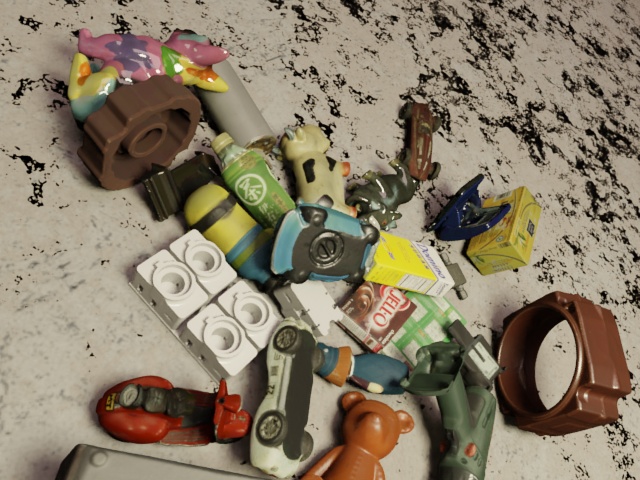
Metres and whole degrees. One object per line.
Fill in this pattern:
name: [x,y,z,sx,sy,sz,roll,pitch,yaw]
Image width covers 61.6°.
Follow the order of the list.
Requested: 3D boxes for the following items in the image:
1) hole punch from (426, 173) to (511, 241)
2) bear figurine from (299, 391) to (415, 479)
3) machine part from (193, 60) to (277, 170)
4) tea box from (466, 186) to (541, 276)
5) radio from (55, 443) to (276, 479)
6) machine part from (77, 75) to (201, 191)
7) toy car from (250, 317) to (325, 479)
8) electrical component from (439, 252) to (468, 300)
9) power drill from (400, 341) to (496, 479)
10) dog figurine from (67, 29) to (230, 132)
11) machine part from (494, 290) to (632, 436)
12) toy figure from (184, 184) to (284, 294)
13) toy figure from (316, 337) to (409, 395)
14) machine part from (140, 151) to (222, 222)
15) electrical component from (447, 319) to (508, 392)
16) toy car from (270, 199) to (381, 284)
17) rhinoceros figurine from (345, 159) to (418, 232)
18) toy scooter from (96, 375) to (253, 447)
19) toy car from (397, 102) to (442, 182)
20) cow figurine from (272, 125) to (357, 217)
hole punch: [0.282,-0.046,1.010,0.092,0.115,0.142,45,48,9]
bear figurine: [0.053,0.278,0.683,0.120,0.131,0.196,24,57,12]
machine part: [-0.145,-0.216,0.902,0.079,0.079,0.243,-21,73,-36]
tea box: [0.359,-0.019,1.041,0.068,0.098,0.170,48,50,-19]
radio: [-0.160,0.278,0.560,0.229,0.131,0.073,19,53,-19]
machine part: [-0.248,-0.149,0.747,0.056,0.179,0.179,48,51,8]
toy car: [-0.041,0.194,0.685,0.073,0.056,0.202,47,39,-40]
electrical component: [0.232,0.069,0.974,0.063,0.021,0.094,-15,74,-34]
power drill: [0.185,0.263,0.752,0.232,0.086,0.207,-47,116,-46]
dog figurine: [-0.245,-0.240,0.802,0.219,0.108,0.191,-1,59,-9]
machine part: [0.374,0.198,0.860,0.087,0.201,0.201,18,55,-16]
toy figure: [-0.118,-0.005,0.781,0.180,0.089,0.082,44,44,2]
toy figure: [0.050,0.186,0.774,0.154,0.064,0.057,14,96,-3]
machine part: [-0.205,-0.090,0.803,0.139,0.039,0.084,-44,121,-46]
electrical component: [0.246,0.193,0.891,0.119,0.047,0.075,49,51,5]
toy car: [-0.002,-0.002,0.751,0.161,0.109,0.103,7,20,-29]
rhinoceros figurine: [0.104,-0.068,0.960,0.190,0.073,0.112,-39,95,-41]
toy scooter: [-0.155,0.193,0.612,0.184,0.135,0.075,15,57,-20]
toy car: [0.209,-0.208,1.111,0.089,0.053,0.202,24,52,-19]
cow figurine: [-0.014,-0.112,0.911,0.127,0.085,0.195,12,58,-30]
